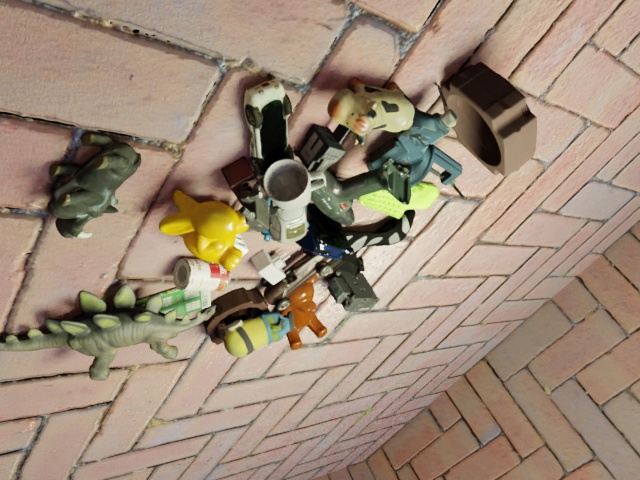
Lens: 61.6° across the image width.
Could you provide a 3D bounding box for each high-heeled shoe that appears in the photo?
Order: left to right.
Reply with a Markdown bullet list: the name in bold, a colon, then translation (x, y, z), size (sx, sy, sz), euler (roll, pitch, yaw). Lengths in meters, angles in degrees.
- **high-heeled shoe**: translation (0.130, -0.033, 1.356), size (0.249, 0.086, 0.145), euler (-47, 113, -17)

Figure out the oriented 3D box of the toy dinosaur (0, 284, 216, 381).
- **toy dinosaur**: translation (-0.446, 0.187, 1.105), size (0.471, 0.105, 0.198), euler (-13, 135, -20)

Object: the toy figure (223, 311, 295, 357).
- **toy figure**: translation (-0.148, 0.225, 1.312), size (0.180, 0.089, 0.082), euler (-9, 134, -26)

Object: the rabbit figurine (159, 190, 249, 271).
- **rabbit figurine**: translation (-0.199, -0.033, 0.976), size (0.162, 0.122, 0.173), euler (26, 165, -12)

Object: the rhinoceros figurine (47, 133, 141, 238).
- **rhinoceros figurine**: translation (-0.360, -0.081, 0.843), size (0.190, 0.073, 0.112), euler (-45, 157, 16)

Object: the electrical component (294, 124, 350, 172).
- **electrical component**: translation (0.011, -0.181, 1.014), size (0.047, 0.075, 0.119), euler (5, 137, -44)

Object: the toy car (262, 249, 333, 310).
- **toy car**: translation (-0.057, 0.085, 1.303), size (0.202, 0.089, 0.053), euler (-39, 152, 13)

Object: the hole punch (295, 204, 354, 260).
- **hole punch**: translation (-0.002, -0.004, 1.214), size (0.092, 0.116, 0.142), euler (-36, 149, 23)

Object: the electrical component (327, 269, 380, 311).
- **electrical component**: translation (0.084, 0.136, 1.472), size (0.134, 0.115, 0.058), euler (6, 129, -47)

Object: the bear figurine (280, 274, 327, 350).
- **bear figurine**: translation (-0.044, 0.184, 1.419), size (0.120, 0.132, 0.195), euler (-21, 153, -25)

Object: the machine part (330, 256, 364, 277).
- **machine part**: translation (0.073, 0.056, 1.426), size (0.084, 0.039, 0.138), euler (-46, 145, 11)

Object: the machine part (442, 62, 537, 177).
- **machine part**: translation (0.345, -0.244, 1.094), size (0.087, 0.201, 0.201), euler (-36, 148, 1)

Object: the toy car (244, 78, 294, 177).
- **toy car**: translation (-0.089, -0.188, 0.938), size (0.073, 0.056, 0.201), euler (-28, 150, -19)

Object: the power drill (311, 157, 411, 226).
- **power drill**: translation (0.083, -0.099, 1.125), size (0.207, 0.086, 0.231), euler (-3, 156, 34)

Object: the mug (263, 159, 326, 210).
- **mug**: translation (-0.043, -0.098, 0.987), size (0.110, 0.081, 0.107), euler (-21, 168, 0)

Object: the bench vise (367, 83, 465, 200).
- **bench vise**: translation (0.228, -0.181, 1.138), size (0.240, 0.129, 0.223), euler (26, 126, -34)

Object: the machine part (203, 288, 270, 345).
- **machine part**: translation (-0.210, 0.192, 1.352), size (0.179, 0.056, 0.179), euler (-21, 146, -15)

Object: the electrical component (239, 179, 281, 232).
- **electrical component**: translation (-0.110, -0.061, 0.983), size (0.045, 0.078, 0.102), euler (-17, 149, 16)

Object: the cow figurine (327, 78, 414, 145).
- **cow figurine**: translation (0.093, -0.230, 0.968), size (0.195, 0.127, 0.085), euler (-6, 136, -39)

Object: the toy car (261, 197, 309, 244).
- **toy car**: translation (-0.067, -0.049, 1.102), size (0.109, 0.103, 0.161), euler (-20, 148, -21)
